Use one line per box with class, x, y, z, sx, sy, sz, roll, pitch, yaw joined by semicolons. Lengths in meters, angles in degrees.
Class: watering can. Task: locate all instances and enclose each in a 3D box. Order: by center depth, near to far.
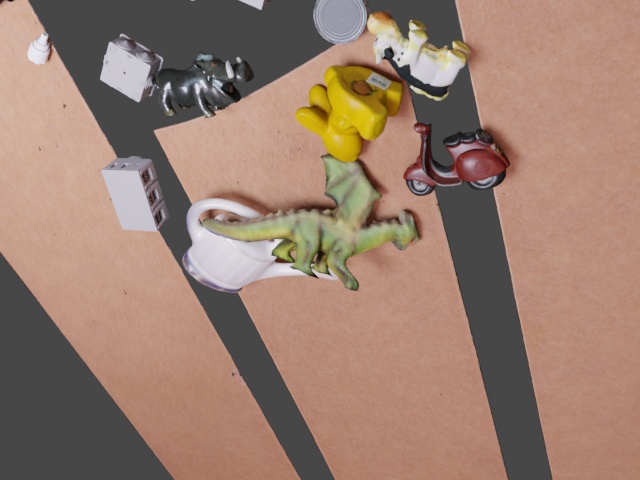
watering can;-0.146;0.042;1.114;0.345;0.106;0.221;34;126;-20

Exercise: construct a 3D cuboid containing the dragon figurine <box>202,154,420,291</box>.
dragon figurine;0.003;-0.050;0.993;0.409;0.123;0.241;22;97;-9
